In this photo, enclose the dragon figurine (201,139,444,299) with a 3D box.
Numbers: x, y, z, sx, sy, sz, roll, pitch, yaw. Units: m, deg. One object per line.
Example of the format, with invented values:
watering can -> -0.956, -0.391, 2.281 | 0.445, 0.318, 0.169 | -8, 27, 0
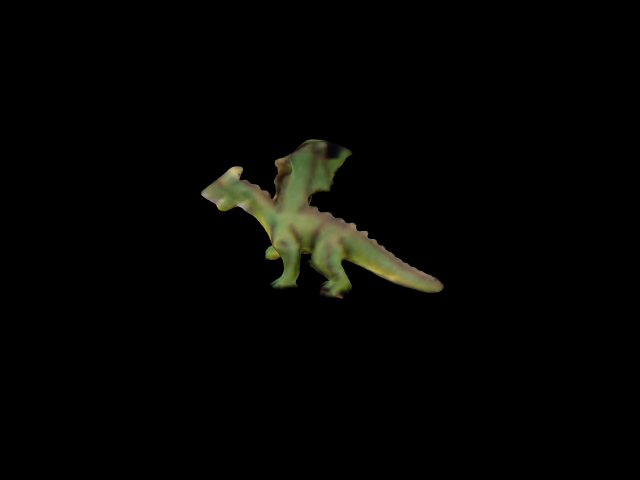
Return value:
dragon figurine -> 0.003, -0.043, 0.850 | 0.410, 0.239, 0.124 | 5, 20, 12
